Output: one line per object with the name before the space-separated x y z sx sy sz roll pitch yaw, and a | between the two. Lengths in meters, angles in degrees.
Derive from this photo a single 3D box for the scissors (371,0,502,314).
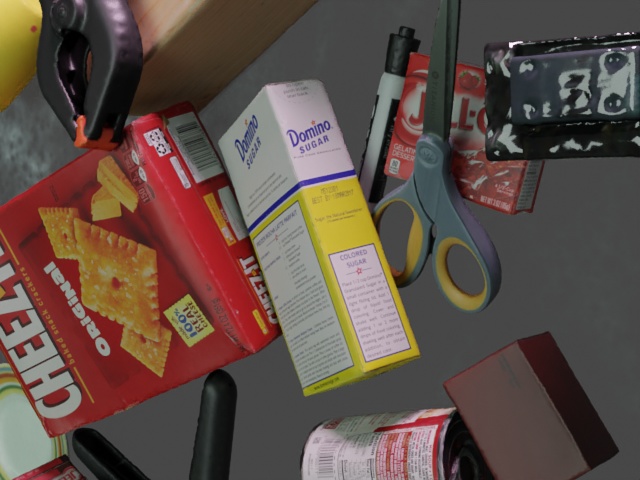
scissors | 0.074 -0.032 0.570 0.096 0.016 0.202 38 141 16

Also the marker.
marker | 0.038 -0.067 0.639 0.020 0.020 0.121 22 107 34

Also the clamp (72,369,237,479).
clamp | -0.099 0.206 0.753 0.165 0.036 0.210 -18 85 37

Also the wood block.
wood block | -0.064 -0.171 0.664 0.206 0.090 0.090 -37 71 33

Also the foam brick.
foam brick | 0.114 0.096 0.575 0.053 0.051 0.078 -36 72 27

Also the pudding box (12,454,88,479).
pudding box | -0.221 0.224 0.796 0.039 0.089 0.114 41 135 32

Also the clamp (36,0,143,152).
clamp | -0.135 -0.142 0.639 0.120 0.039 0.171 -23 79 41

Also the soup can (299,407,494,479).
soup can | 0.047 0.134 0.619 0.102 0.068 0.068 -13 86 37

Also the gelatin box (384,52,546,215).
gelatin box | 0.084 -0.061 0.598 0.089 0.030 0.073 22 106 34

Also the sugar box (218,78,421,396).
sugar box | -0.004 0.001 0.643 0.093 0.048 0.176 -35 69 61

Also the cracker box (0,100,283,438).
cracker box | -0.140 0.027 0.727 0.214 0.072 0.164 -26 93 34
